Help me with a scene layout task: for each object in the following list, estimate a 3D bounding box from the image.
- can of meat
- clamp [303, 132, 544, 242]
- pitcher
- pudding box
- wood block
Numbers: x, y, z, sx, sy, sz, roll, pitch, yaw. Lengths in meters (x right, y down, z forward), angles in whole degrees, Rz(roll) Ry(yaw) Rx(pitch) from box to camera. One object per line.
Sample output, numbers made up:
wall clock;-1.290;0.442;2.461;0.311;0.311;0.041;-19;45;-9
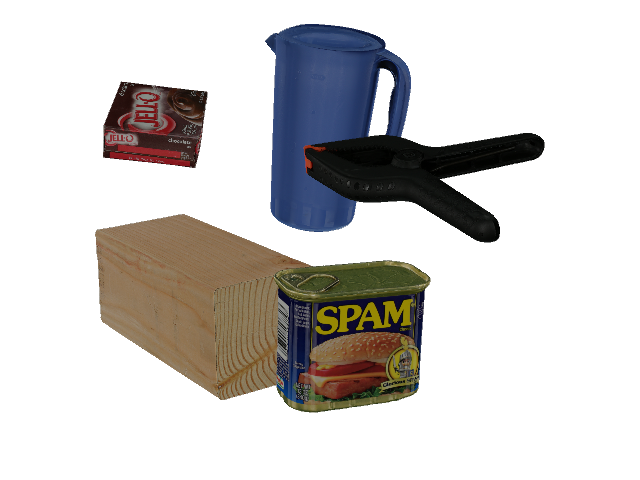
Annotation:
can of meat;0.020;0.064;0.719;0.102;0.084;0.057;-4;17;-21
clamp;0.088;-0.064;0.943;0.210;0.036;0.164;13;35;28
pitcher;0.011;-0.136;1.314;0.144;0.243;0.149;-5;26;-23
pudding box;-0.160;-0.115;1.045;0.090;0.039;0.113;7;28;-5
wood block;-0.098;0.047;0.874;0.090;0.090;0.206;-11;19;-34
